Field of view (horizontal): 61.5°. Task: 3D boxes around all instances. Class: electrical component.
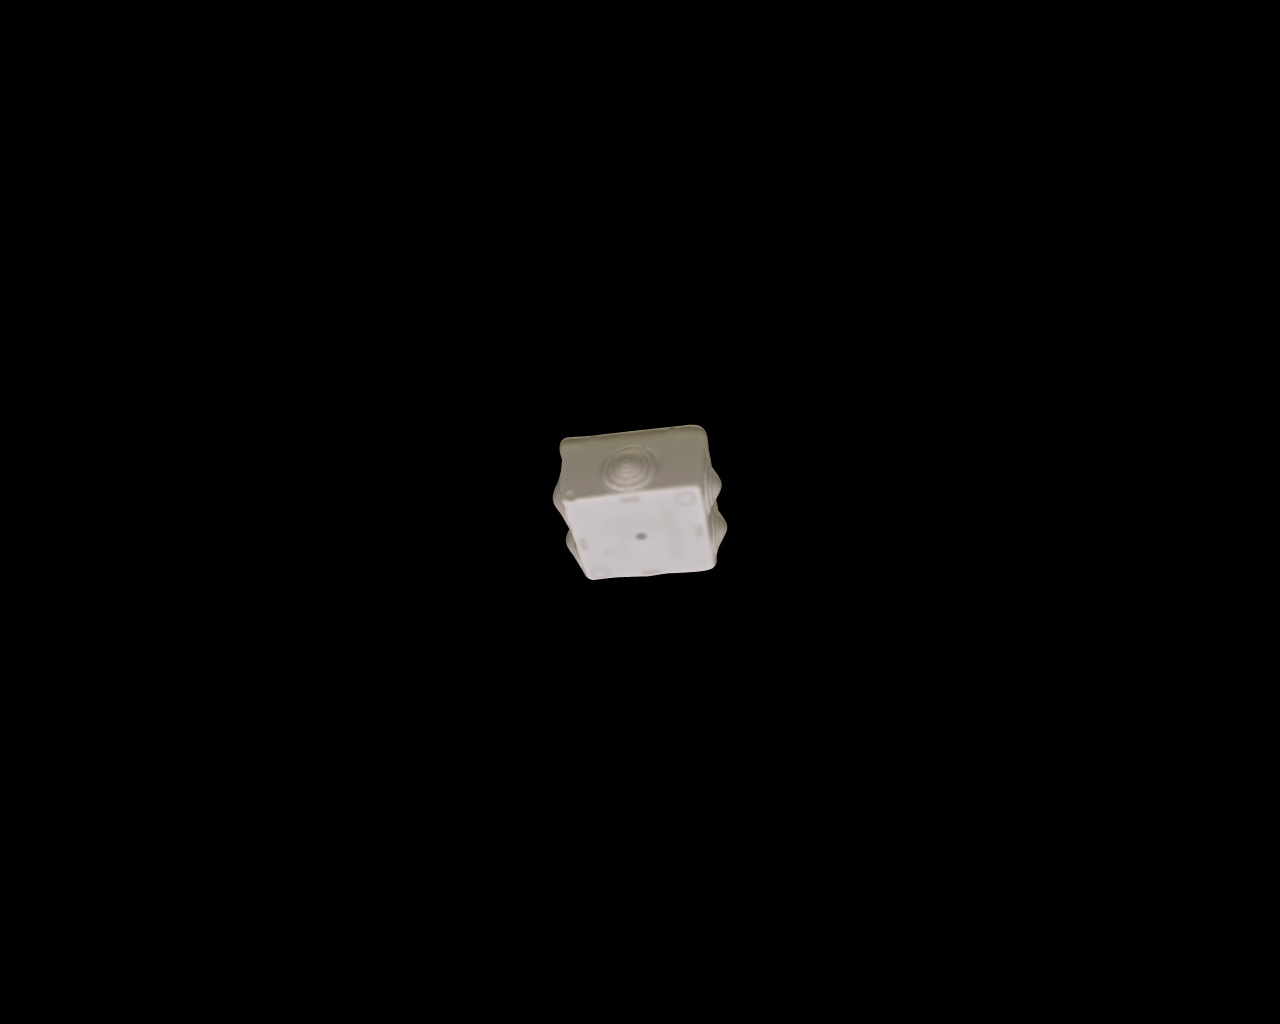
[{"bbox_3d":[0.001,-0.003,0.650,0.100,0.048,0.099,-5,-40,6],"label":"electrical component"}]
